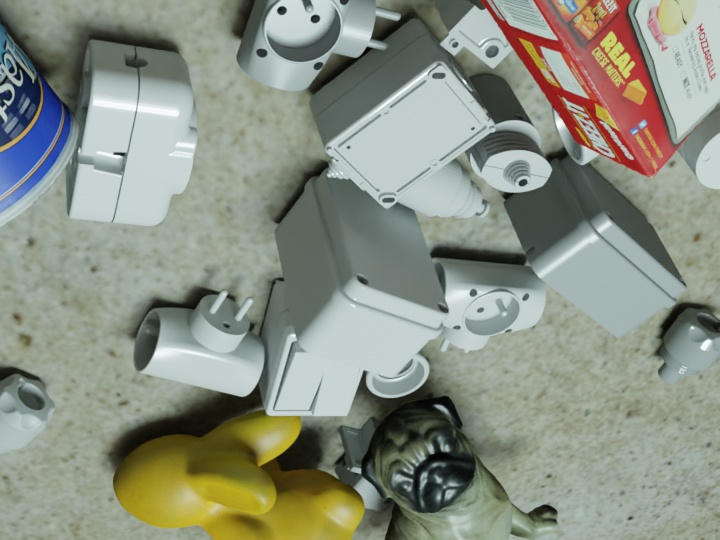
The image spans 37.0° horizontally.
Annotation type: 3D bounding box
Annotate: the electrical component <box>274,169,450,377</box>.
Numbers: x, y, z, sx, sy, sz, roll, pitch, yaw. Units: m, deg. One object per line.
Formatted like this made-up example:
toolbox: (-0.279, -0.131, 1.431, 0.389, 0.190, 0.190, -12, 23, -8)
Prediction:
electrical component: (0.000, 0.000, 0.657, 0.078, 0.113, 0.057, 20, 126, -31)

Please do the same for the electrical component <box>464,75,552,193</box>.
electrical component: (0.083, -0.076, 0.636, 0.043, 0.081, 0.043, -9, 133, -9)

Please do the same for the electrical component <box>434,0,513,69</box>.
electrical component: (0.067, -0.148, 0.582, 0.048, 0.055, 0.066, 29, 118, -36)

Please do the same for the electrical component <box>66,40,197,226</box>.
electrical component: (-0.125, -0.073, 0.592, 0.059, 0.053, 0.095, 5, 129, -21)

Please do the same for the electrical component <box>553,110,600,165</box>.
electrical component: (0.159, -0.098, 0.668, 0.065, 0.044, 0.044, -23, 134, -3)

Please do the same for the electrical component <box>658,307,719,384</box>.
electrical component: (0.257, 0.063, 0.842, 0.043, 0.043, 0.062, 8, 129, -24)

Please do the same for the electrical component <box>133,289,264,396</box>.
electrical component: (-0.099, 0.043, 0.714, 0.077, 0.043, 0.079, 18, 124, -29)

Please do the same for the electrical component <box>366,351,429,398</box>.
electrical component: (0.020, 0.055, 0.753, 0.045, 0.055, 0.045, -9, 133, -9)

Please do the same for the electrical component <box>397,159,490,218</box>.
electrical component: (0.050, -0.052, 0.675, 0.078, 0.040, 0.040, 23, 121, -33)

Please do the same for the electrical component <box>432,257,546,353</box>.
electrical component: (0.080, 0.030, 0.756, 0.077, 0.044, 0.079, 5, 130, -21)

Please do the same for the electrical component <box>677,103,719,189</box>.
electrical component: (0.265, -0.103, 0.672, 0.052, 0.073, 0.138, 22, 122, -32)

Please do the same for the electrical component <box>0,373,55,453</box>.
electrical component: (-0.240, 0.102, 0.725, 0.062, 0.043, 0.043, -41, 130, 21)

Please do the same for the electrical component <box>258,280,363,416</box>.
electrical component: (-0.030, 0.052, 0.731, 0.062, 0.061, 0.096, 2, 130, -19)

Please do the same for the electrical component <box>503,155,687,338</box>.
electrical component: (0.157, -0.016, 0.716, 0.057, 0.078, 0.113, -39, 131, 22)

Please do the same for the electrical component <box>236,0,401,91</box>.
electrical component: (-0.017, -0.136, 0.575, 0.079, 0.044, 0.077, 8, 128, -23)

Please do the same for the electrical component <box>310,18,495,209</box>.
electrical component: (0.017, -0.088, 0.618, 0.096, 0.061, 0.062, -35, 132, 15)

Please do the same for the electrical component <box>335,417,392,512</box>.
electrical component: (0.015, 0.157, 0.854, 0.081, 0.042, 0.063, 19, 122, -30)
